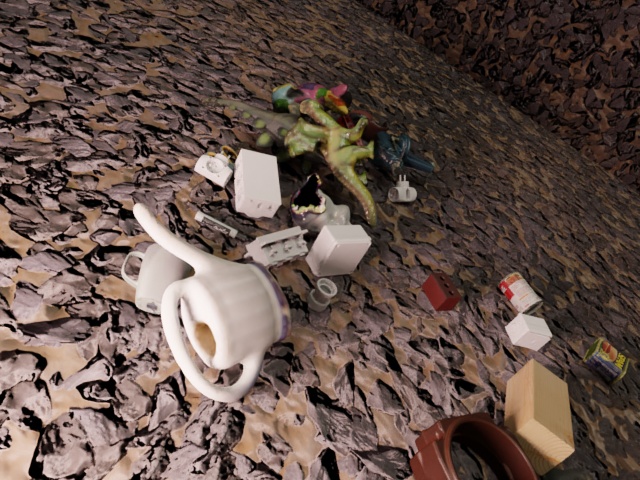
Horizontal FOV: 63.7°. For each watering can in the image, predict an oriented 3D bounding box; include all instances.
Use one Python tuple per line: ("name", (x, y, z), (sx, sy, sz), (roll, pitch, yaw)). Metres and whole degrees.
("watering can", (-0.171, 0.085, 0.862), (0.226, 0.102, 0.350), (-13, 78, -49))

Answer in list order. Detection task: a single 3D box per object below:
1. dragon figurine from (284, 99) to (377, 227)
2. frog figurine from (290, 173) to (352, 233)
("dragon figurine", (0.020, -0.221, 1.336), (0.242, 0.119, 0.420), (7, 53, -19))
("frog figurine", (0.004, -0.062, 1.240), (0.140, 0.122, 0.157), (54, 4, 41))
